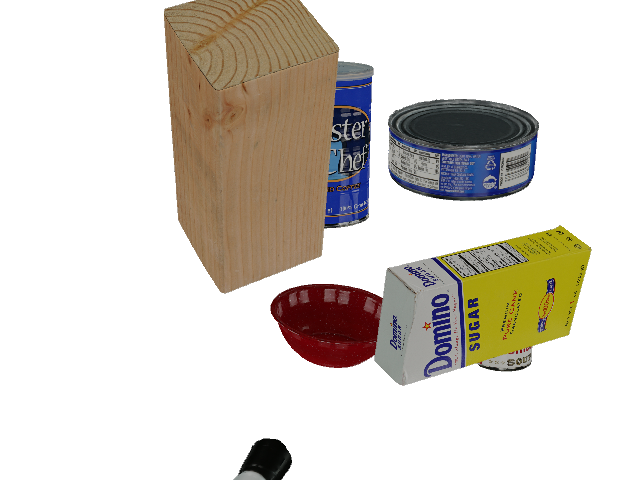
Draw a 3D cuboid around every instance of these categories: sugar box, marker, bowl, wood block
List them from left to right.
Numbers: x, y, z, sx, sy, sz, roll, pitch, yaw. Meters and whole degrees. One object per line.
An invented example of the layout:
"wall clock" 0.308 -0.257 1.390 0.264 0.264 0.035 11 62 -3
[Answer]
"marker" -0.038 0.115 0.416 0.020 0.020 0.121 0 23 20
"wood block" -0.051 -0.070 0.768 0.090 0.090 0.206 -20 -36 -19
"bowl" 0.017 0.112 1.321 0.162 0.055 0.162 5 23 -2
"sugar box" 0.131 0.051 0.861 0.175 0.093 0.048 -15 37 -29

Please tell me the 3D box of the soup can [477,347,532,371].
"soup can" 0.200 0.085 1.172 0.068 0.102 0.068 0 15 0

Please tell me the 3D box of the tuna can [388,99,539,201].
"tuna can" 0.082 -0.053 0.617 0.086 0.034 0.086 -1 25 0

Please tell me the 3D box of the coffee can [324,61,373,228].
"coffee can" -0.004 -0.092 0.991 0.103 0.140 0.103 1 16 0
